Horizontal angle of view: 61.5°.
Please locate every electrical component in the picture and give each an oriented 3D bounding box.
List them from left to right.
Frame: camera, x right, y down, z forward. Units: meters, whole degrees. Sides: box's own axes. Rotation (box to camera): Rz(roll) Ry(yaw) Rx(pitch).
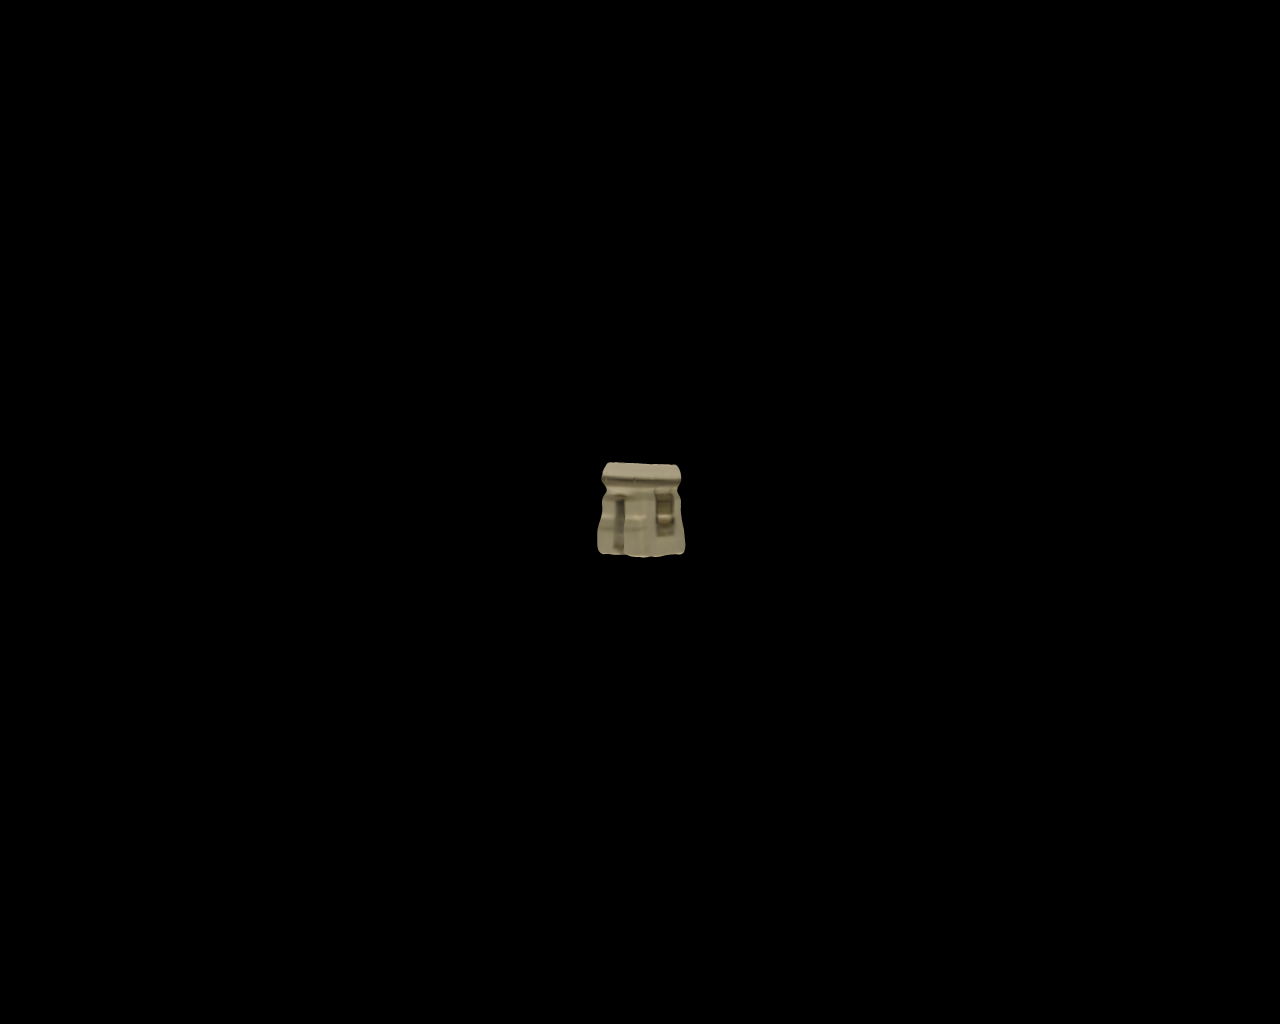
[{"bbox_3d":[0.001,-0.003,0.650,0.048,0.055,0.066,-2,3,-43],"label":"electrical component"}]
